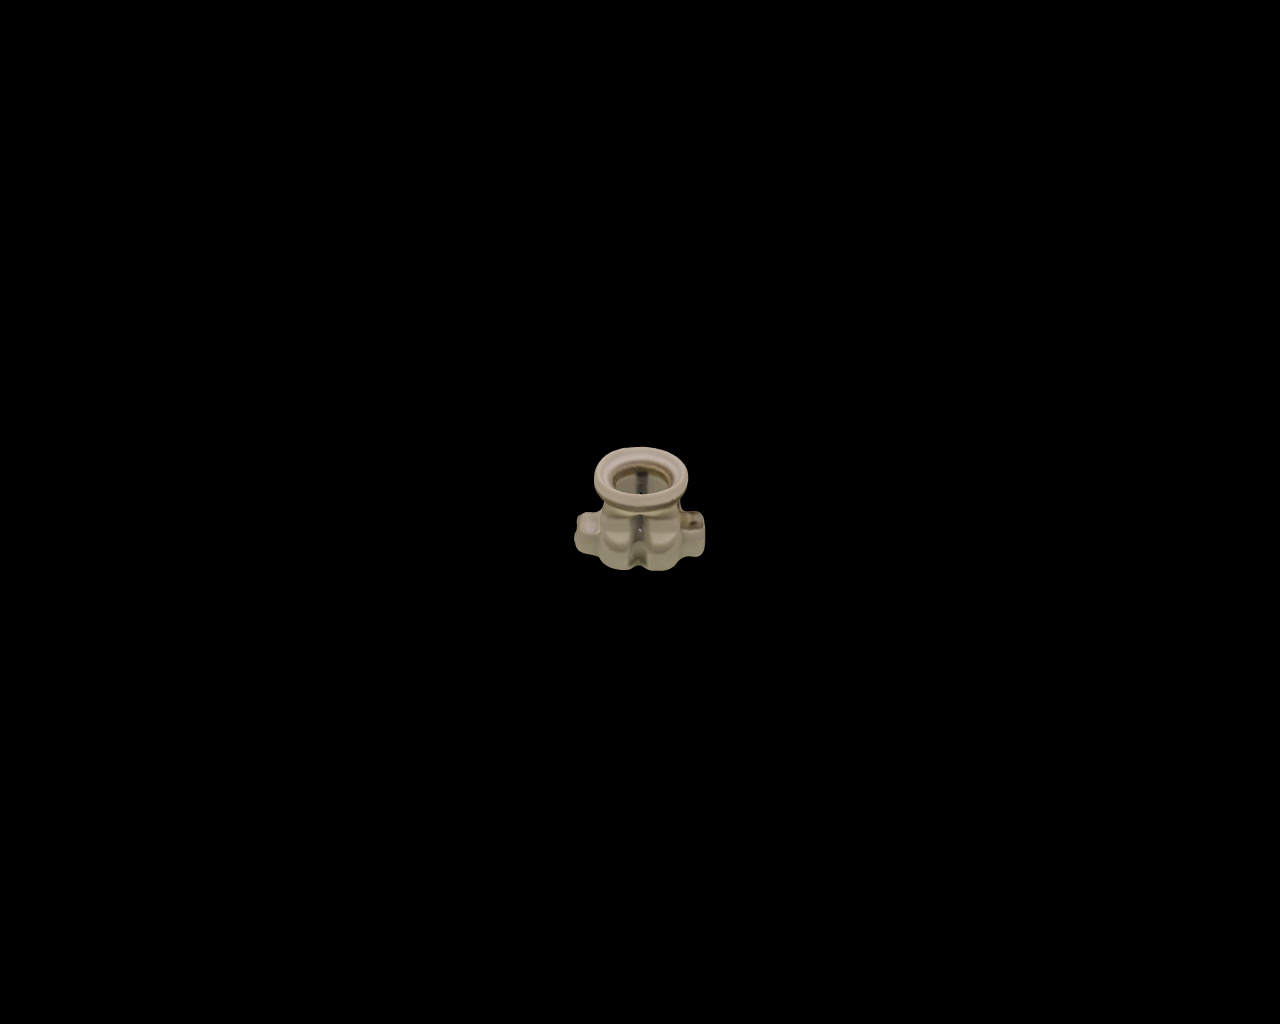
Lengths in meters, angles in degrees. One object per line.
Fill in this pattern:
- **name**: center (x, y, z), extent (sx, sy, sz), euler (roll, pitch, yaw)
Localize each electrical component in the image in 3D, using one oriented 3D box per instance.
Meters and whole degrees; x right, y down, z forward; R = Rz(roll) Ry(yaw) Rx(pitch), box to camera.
- **electrical component**: center (0.001, -0.003, 0.650), extent (0.078, 0.056, 0.058), euler (2, 36, 2)
